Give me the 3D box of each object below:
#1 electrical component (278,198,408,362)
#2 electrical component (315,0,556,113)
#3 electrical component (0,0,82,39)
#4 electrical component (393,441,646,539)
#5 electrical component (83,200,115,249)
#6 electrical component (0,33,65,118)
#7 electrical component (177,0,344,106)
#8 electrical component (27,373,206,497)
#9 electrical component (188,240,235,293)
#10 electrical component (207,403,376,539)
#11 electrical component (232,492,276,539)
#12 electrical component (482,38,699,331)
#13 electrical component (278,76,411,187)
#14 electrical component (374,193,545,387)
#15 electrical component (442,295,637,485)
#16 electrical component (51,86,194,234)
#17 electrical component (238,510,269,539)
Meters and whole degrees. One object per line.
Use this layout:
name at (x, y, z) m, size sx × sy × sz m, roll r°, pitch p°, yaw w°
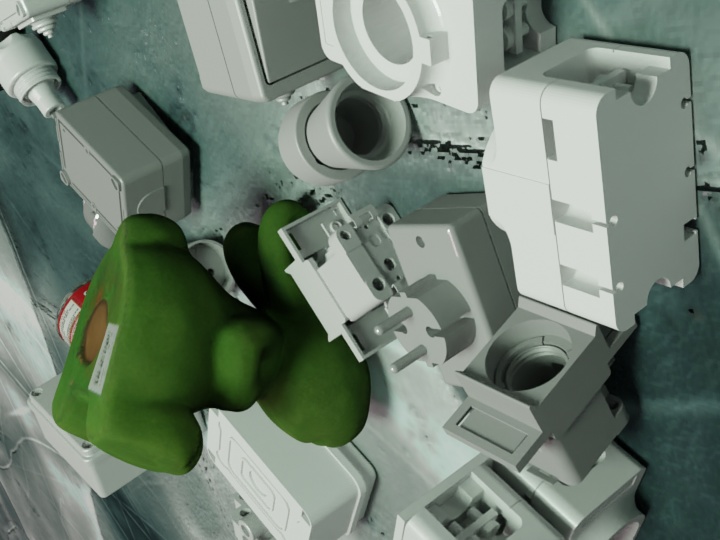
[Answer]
electrical component at (0.000, 0.000, 0.556) m, size 0.081 × 0.042 × 0.064 m, roll 57°, pitch 147°, yaw 4°
electrical component at (0.025, -0.100, 0.412) m, size 0.089 × 0.056 × 0.050 m, roll 30°, pitch 139°, yaw 42°
electrical component at (-0.207, -0.195, 0.678) m, size 0.062 × 0.061 × 0.096 m, roll 2°, pitch 118°, yaw 57°
electrical component at (0.069, 0.161, 0.529) m, size 0.060 × 0.105 × 0.186 m, roll 41°, pitch 146°, yaw 30°
electrical component at (-0.185, -0.047, 0.796) m, size 0.062 × 0.048 × 0.048 m, roll 41°, pitch 146°, yaw 42°
electrical component at (-0.244, -0.142, 0.802) m, size 0.062 × 0.043 × 0.043 m, roll 54°, pitch 150°, yaw 8°
electrical component at (-0.041, -0.119, 0.490) m, size 0.061 × 0.062 × 0.096 m, roll 20°, pitch 132°, yaw 49°
electrical component at (-0.207, 0.121, 0.916) m, size 0.109 × 0.109 × 0.056 m, roll 31°, pitch 142°, yaw 41°
electrical component at (-0.122, 0.004, 0.745) m, size 0.081 × 0.043 × 0.043 m, roll -7°, pitch 110°, yaw 59°
electrical component at (-0.048, 0.131, 0.731) m, size 0.113 × 0.057 × 0.078 m, roll 45°, pitch 147°, yaw 24°
electrical component at (-0.062, 0.206, 0.822) m, size 0.078 × 0.058 × 0.057 m, roll 29°, pitch 136°, yaw 43°
electrical component at (0.083, -0.033, 0.390) m, size 0.056 × 0.050 × 0.089 m, roll 22°, pitch 134°, yaw 47°
electrical component at (-0.009, -0.065, 0.507) m, size 0.055 × 0.045 × 0.045 m, roll -11°, pitch 107°, yaw 60°
electrical component at (0.038, 0.018, 0.478) m, size 0.047 × 0.076 × 0.083 m, roll 3°, pitch 119°, yaw 56°
electrical component at (0.079, 0.052, 0.449) m, size 0.042 × 0.081 × 0.063 m, roll 23°, pitch 153°, yaw 48°
electrical component at (-0.156, -0.075, 0.709) m, size 0.096 × 0.061 × 0.061 m, roll 43°, pitch 147°, yaw 27°
electrical component at (-0.058, 0.171, 0.778) m, size 0.043 × 0.062 × 0.043 m, roll 37°, pitch 144°, yaw 34°
